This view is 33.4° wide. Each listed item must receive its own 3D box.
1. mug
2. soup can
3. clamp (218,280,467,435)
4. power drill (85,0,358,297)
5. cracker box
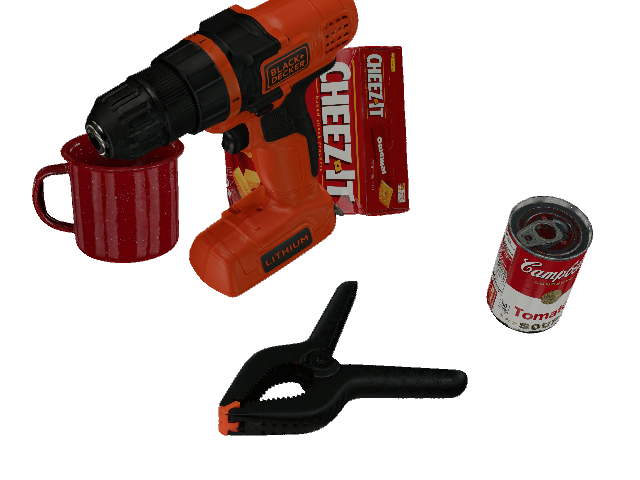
[{"bbox_3d":[-0.164,-0.034,0.828,0.117,0.081,0.093,-4,25,-11],"label":"mug"},{"bbox_3d":[0.180,0.022,0.891,0.068,0.068,0.102,0,-41,-5],"label":"soup can"},{"bbox_3d":[0.010,0.117,0.907,0.209,0.036,0.165,-28,45,-35],"label":"clamp"},{"bbox_3d":[-0.052,-0.052,0.661,0.184,0.188,0.057,-33,55,-26],"label":"power drill"},{"bbox_3d":[-0.013,-0.110,1.099,0.071,0.164,0.214,-10,10,-43],"label":"cracker box"}]
